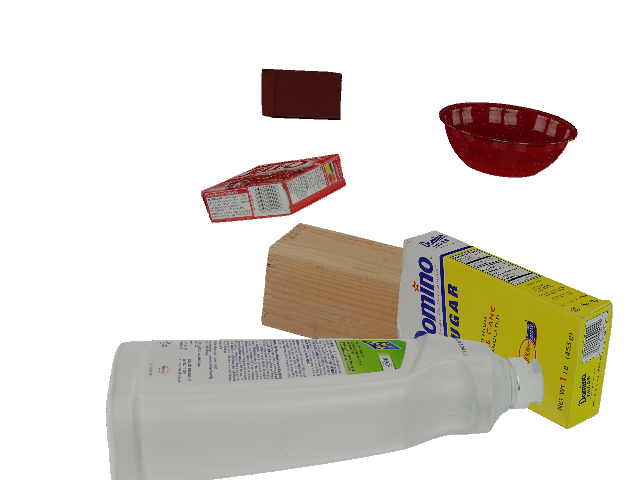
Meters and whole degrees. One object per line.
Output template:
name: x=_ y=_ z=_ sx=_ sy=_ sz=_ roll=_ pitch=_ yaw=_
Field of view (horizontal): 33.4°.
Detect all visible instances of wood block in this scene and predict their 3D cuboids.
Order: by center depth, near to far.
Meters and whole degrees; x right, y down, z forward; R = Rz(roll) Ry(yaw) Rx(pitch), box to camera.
wood block: x=0.053 y=0.058 z=1.091 sx=0.206 sy=0.091 sz=0.090 roll=14 pitch=23 yaw=17

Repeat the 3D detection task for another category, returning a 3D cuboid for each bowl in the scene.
bowl: x=0.216 y=-0.115 z=1.252 sx=0.162 sy=0.055 sz=0.162 roll=5 pitch=23 yaw=-2

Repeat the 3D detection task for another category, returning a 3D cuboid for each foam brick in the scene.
foam brick: x=-0.021 y=-0.159 z=1.160 sx=0.078 sy=0.051 sz=0.053 roll=0 pitch=11 yaw=-18

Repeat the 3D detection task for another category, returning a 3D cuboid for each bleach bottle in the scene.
bleach bottle: x=0.007 y=0.093 z=0.623 sx=0.250 sy=0.068 sz=0.102 roll=-3 pitch=19 yaw=-5

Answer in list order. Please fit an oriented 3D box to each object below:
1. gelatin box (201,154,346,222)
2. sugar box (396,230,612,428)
gelatin box: x=-0.037 y=-0.041 z=0.837 sx=0.089 sy=0.030 sz=0.073 roll=-4 pitch=17 yaw=40
sugar box: x=0.134 y=0.064 z=0.817 sx=0.048 sy=0.093 sz=0.176 roll=-17 pitch=28 yaw=-41
